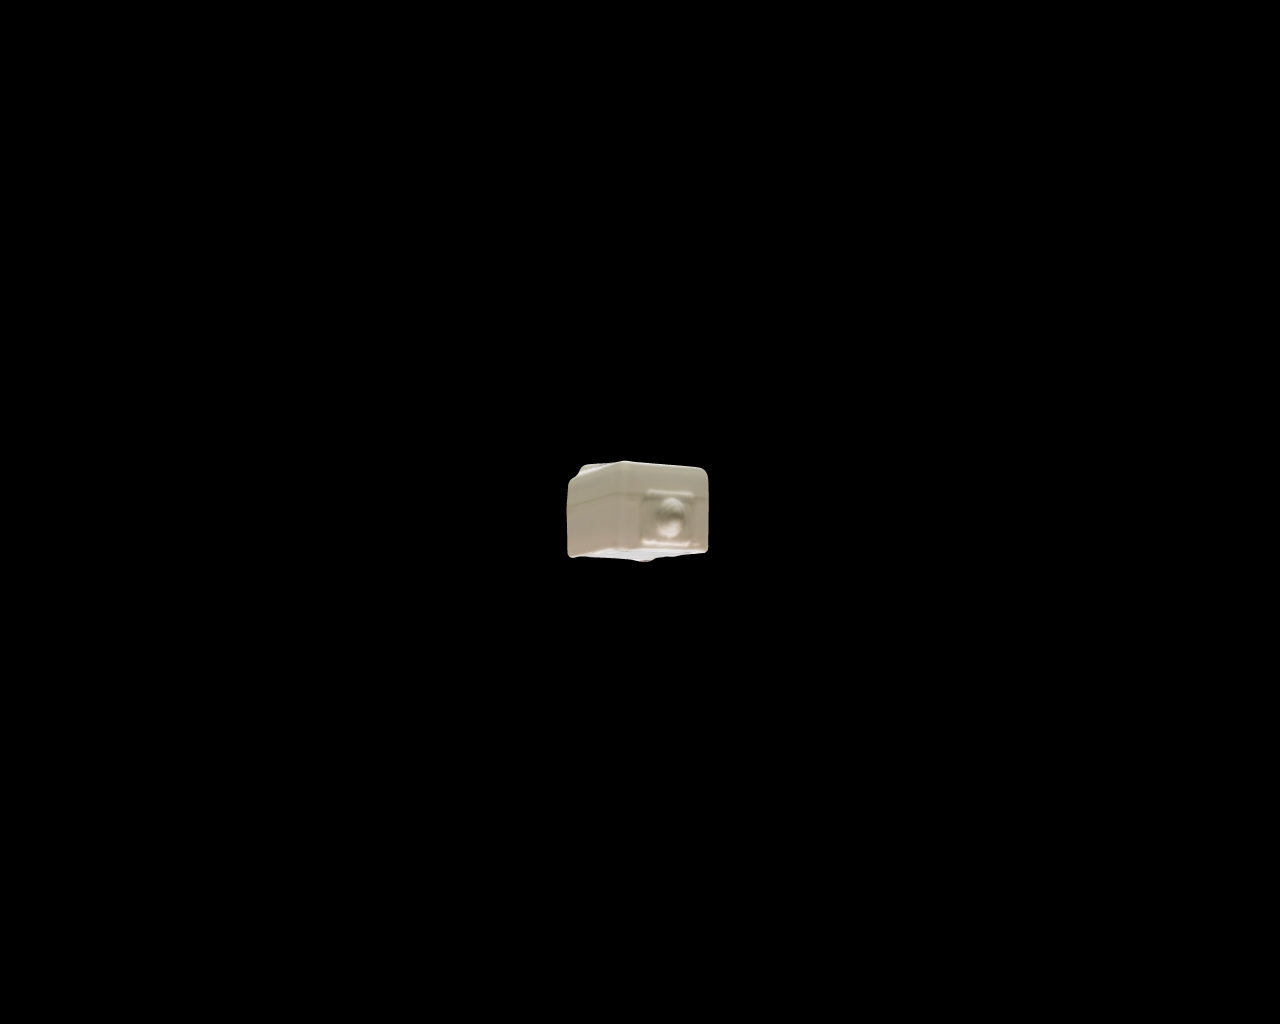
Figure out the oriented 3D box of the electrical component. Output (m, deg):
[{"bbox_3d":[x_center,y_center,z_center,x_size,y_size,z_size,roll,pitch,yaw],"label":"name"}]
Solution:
[{"bbox_3d":[0.001,-0.003,0.650,0.062,0.061,0.096,4,-8,-27],"label":"electrical component"}]
